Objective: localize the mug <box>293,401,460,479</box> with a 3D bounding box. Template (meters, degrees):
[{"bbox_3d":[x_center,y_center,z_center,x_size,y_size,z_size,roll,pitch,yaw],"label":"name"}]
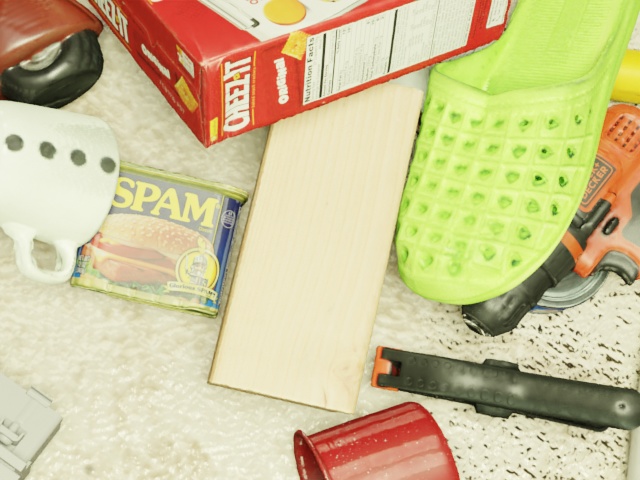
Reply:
[{"bbox_3d":[0.040,0.163,0.670,0.081,0.093,0.117,-17,90,-14],"label":"mug"}]

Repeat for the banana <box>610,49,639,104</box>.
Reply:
[{"bbox_3d":[0.234,-0.128,0.766,0.197,0.037,0.069,-4,65,-9],"label":"banana"}]

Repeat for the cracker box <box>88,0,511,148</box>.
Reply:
[{"bbox_3d":[-0.015,-0.157,0.650,0.213,0.072,0.164,-23,52,-22],"label":"cracker box"}]

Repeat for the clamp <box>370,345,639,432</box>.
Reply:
[{"bbox_3d":[0.122,0.099,0.696,0.172,0.120,0.039,11,75,16],"label":"clamp"}]

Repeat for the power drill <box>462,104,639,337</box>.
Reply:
[{"bbox_3d":[0.207,0.028,0.676,0.188,0.057,0.184,38,81,10],"label":"power drill"}]

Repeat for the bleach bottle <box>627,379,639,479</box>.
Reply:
[{"bbox_3d":[0.261,0.078,0.723,0.102,0.068,0.251,8,78,-6],"label":"bleach bottle"}]

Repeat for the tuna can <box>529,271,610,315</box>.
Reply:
[{"bbox_3d":[0.156,0.007,0.734,0.086,0.034,0.086,1,81,-7],"label":"tuna can"}]

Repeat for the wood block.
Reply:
[{"bbox_3d":[-0.004,0.001,0.687,0.090,0.090,0.206,13,80,-5],"label":"wood block"}]

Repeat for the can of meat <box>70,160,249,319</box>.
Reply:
[{"bbox_3d":[-0.105,0.000,0.693,0.102,0.057,0.084,13,83,-4],"label":"can of meat"}]

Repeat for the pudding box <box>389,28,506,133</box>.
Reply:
[{"bbox_3d":[0.073,-0.130,0.743,0.113,0.039,0.090,37,78,-3],"label":"pudding box"}]
